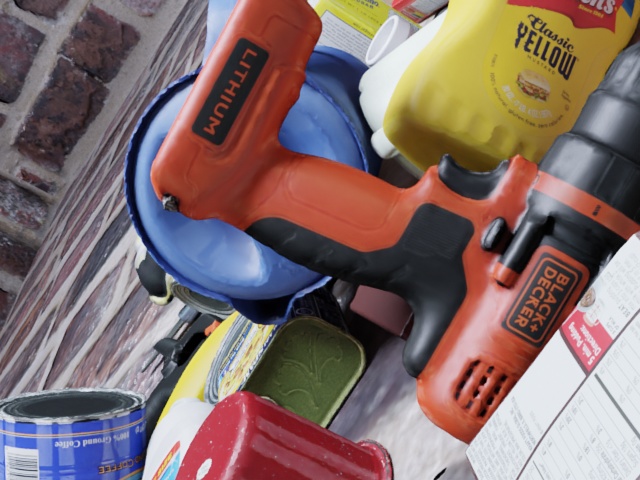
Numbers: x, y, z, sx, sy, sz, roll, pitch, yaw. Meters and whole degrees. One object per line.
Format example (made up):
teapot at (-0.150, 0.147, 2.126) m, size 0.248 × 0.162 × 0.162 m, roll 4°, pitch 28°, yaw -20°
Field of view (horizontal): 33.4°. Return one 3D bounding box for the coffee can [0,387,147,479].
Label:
coffee can at (-0.166, 0.178, 0.717) m, size 0.103 × 0.102 × 0.140 m, roll -171°, pitch 80°, yaw -72°

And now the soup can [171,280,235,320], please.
soup can at (-0.077, 0.008, 0.907) m, size 0.069 × 0.068 × 0.102 m, roll -30°, pitch 36°, yaw 60°

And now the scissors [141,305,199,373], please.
scissors at (-0.120, 0.053, 1.047) m, size 0.202 × 0.016 × 0.096 m, roll -43°, pitch 23°, yaw 44°

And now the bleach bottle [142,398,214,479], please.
bleach bottle at (-0.080, 0.180, 0.627) m, size 0.103 × 0.068 × 0.251 m, roll -57°, pitch 19°, yaw 18°

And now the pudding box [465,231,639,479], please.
pudding box at (0.101, 0.063, 0.354) m, size 0.114 × 0.039 × 0.090 m, roll -58°, pitch 18°, yaw 18°

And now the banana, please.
banana at (-0.093, 0.137, 0.809) m, size 0.070 × 0.037 × 0.197 m, roll -4°, pitch 58°, yaw 48°

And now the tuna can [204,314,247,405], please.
tuna can at (-0.046, 0.085, 0.752) m, size 0.086 × 0.033 × 0.086 m, roll -53°, pitch 19°, yaw 26°

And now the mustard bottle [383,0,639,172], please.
mustard bottle at (0.107, -0.112, 0.517) m, size 0.191 × 0.096 × 0.058 m, roll -66°, pitch 15°, yaw -17°

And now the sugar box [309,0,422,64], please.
sugar box at (-0.002, -0.122, 0.853) m, size 0.177 × 0.093 × 0.048 m, roll -43°, pitch 23°, yaw 45°

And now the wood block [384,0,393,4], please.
wood block at (0.077, -0.301, 0.915) m, size 0.206 × 0.090 × 0.090 m, roll -45°, pitch 23°, yaw 43°

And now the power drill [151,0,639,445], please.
power drill at (0.041, -0.033, 0.434) m, size 0.184 × 0.187 × 0.057 m, roll -60°, pitch -4°, yaw 2°

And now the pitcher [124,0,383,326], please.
pitcher at (-0.021, -0.068, 0.663) m, size 0.149 × 0.145 × 0.242 m, roll -51°, pitch 2°, yaw 18°

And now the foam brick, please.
foam brick at (0.057, 0.028, 0.513) m, size 0.053 × 0.051 × 0.078 m, roll -62°, pitch 17°, yaw -3°

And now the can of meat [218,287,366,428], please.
can of meat at (-0.022, 0.079, 0.654) m, size 0.102 × 0.057 × 0.084 m, roll -58°, pitch 16°, yaw 11°

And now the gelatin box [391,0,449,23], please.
gelatin box at (0.096, -0.222, 0.835) m, size 0.073 × 0.030 × 0.089 m, roll -13°, pitch 54°, yaw 68°

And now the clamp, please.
clamp at (-0.116, 0.105, 0.917) m, size 0.172 × 0.039 × 0.120 m, roll -42°, pitch 31°, yaw 38°

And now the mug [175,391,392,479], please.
mug at (-0.024, 0.122, 0.545) m, size 0.093 × 0.081 × 0.117 m, roll -55°, pitch 18°, yaw 21°
